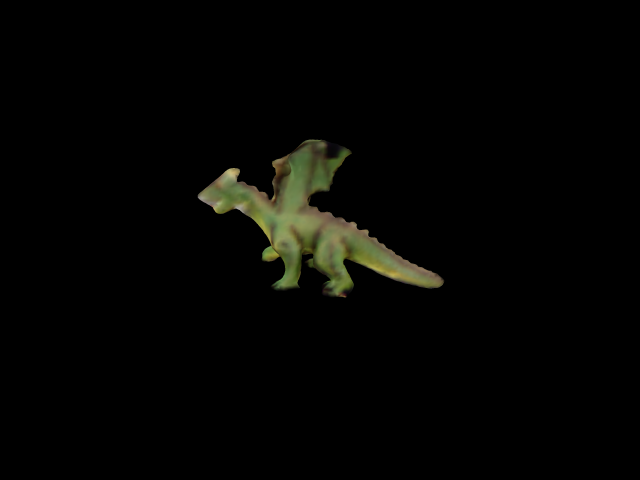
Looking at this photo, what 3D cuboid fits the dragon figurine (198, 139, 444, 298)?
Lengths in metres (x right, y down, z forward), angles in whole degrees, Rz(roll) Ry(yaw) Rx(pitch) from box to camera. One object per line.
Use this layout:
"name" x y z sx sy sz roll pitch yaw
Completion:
"dragon figurine" 0.003 -0.043 0.850 0.410 0.239 0.124 3 20 7
